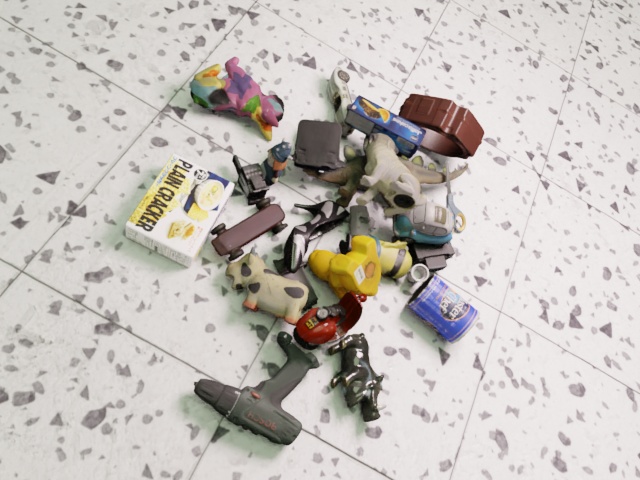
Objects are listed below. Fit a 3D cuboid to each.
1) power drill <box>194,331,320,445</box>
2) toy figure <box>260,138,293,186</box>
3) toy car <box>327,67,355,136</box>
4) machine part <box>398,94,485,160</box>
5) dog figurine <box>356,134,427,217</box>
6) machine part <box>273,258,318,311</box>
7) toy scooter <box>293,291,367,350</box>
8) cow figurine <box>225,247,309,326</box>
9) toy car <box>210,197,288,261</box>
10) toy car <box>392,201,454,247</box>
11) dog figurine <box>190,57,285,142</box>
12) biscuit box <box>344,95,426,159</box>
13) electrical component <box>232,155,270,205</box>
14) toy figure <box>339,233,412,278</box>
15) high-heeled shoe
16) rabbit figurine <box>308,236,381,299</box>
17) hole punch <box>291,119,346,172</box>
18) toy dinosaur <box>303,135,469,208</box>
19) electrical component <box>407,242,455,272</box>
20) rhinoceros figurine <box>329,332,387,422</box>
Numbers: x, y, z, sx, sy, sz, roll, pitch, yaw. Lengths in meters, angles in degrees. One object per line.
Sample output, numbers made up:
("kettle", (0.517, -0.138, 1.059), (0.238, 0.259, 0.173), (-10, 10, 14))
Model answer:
("power drill", (-0.112, 0.289, 1.102), (0.232, 0.086, 0.207), (37, 56, 0))
("toy figure", (-0.107, -0.182, 1.279), (0.064, 0.154, 0.058), (45, 59, 4))
("toy car", (0.059, -0.380, 1.472), (0.056, 0.073, 0.202), (-5, 68, -22))
("machine part", (0.317, -0.298, 1.431), (0.201, 0.201, 0.087), (27, 88, -51))
("dog figurine", (0.179, -0.166, 1.273), (0.172, 0.121, 0.190), (23, 56, -2))
("machine part", (-0.049, 0.095, 1.237), (0.084, 0.039, 0.139), (-18, 71, -30))
("toy scooter", (0.032, 0.164, 1.142), (0.184, 0.135, 0.075), (0, 47, -52))
("cow figurine", (-0.118, 0.097, 1.174), (0.195, 0.085, 0.127), (21, 76, 11))
("toy car", (-0.164, -0.024, 1.244), (0.202, 0.053, 0.089), (-35, 91, -32))
("toy car", (0.263, -0.045, 1.298), (0.162, 0.103, 0.109), (14, 72, -12))
("dog figurine", (-0.197, -0.340, 1.353), (0.191, 0.108, 0.219), (-35, 83, -29))
("biscuit box", (0.167, -0.289, 1.375), (0.203, 0.059, 0.063), (29, 61, 5))
("electrical component", (-0.169, -0.150, 1.291), (0.048, 0.074, 0.119), (-17, 69, -24))
("toy figure", (0.136, 0.039, 1.301), (0.180, 0.082, 0.089), (12, 82, -21))
("high-heeled shoe", (-0.003, -0.004, 1.255), (0.145, 0.086, 0.249), (14, 48, -11))
("rabbit figurine", (0.053, 0.065, 1.231), (0.122, 0.173, 0.162), (-56, 135, -29))
("hole punch", (-0.005, -0.225, 1.315), (0.142, 0.092, 0.115), (8, 86, -2))
("toy dinosaur", (0.180, -0.172, 1.398), (0.471, 0.105, 0.198), (6, 64, -15))
("electrical component", (0.274, 0.016, 1.370), (0.115, 0.058, 0.134), (-9, 69, -20))
("rhinoceros figurine", (0.084, 0.298, 1.172), (0.112, 0.073, 0.190), (2, 63, -29))
